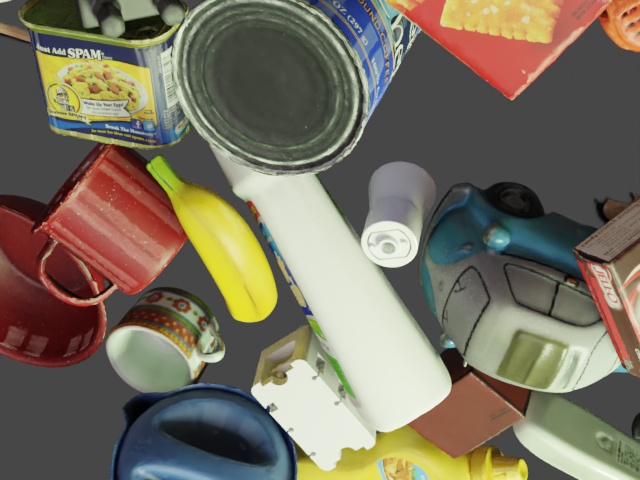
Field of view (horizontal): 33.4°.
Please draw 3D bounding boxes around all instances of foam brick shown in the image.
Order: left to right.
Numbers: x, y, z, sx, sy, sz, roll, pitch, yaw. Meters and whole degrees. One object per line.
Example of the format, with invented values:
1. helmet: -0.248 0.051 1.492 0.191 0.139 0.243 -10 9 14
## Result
1. foam brick: 0.105 0.107 0.748 0.053 0.051 0.078 39 131 -10

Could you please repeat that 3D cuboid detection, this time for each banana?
1. banana: -0.057 0.015 0.702 0.070 0.037 0.198 54 172 31

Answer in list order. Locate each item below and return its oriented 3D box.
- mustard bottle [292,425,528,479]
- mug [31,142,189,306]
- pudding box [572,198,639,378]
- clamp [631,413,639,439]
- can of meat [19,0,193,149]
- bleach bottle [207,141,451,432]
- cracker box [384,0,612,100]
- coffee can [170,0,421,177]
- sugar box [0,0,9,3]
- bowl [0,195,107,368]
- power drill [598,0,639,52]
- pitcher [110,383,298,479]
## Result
1. mustard bottle: 0.067 0.186 0.820 0.192 0.058 0.096 -14 115 32
2. mug: -0.143 -0.007 0.728 0.081 0.117 0.093 40 161 -16
3. pudding box: 0.205 0.013 0.596 0.039 0.113 0.090 29 152 60
4. clamp: 0.272 0.106 0.674 0.120 0.039 0.172 33 123 26
5. can of meat: -0.131 -0.109 0.678 0.102 0.057 0.084 12 132 16
6. bleach bottle: -0.005 0.001 0.695 0.068 0.102 0.251 -31 105 -3
7. cracker box: 0.038 -0.183 0.476 0.213 0.164 0.072 38 129 -8
8. coffee can: -0.003 -0.113 0.563 0.103 0.140 0.103 12 130 14
9. sugar box: -0.169 -0.225 0.598 0.093 0.048 0.177 53 133 6
10. bowl: -0.226 0.021 0.820 0.162 0.055 0.162 12 130 15
11. power drill: 0.253 -0.101 0.502 0.187 0.057 0.185 44 136 -20
12. pitcher: -0.086 0.231 0.845 0.145 0.149 0.243 1 146 -5
